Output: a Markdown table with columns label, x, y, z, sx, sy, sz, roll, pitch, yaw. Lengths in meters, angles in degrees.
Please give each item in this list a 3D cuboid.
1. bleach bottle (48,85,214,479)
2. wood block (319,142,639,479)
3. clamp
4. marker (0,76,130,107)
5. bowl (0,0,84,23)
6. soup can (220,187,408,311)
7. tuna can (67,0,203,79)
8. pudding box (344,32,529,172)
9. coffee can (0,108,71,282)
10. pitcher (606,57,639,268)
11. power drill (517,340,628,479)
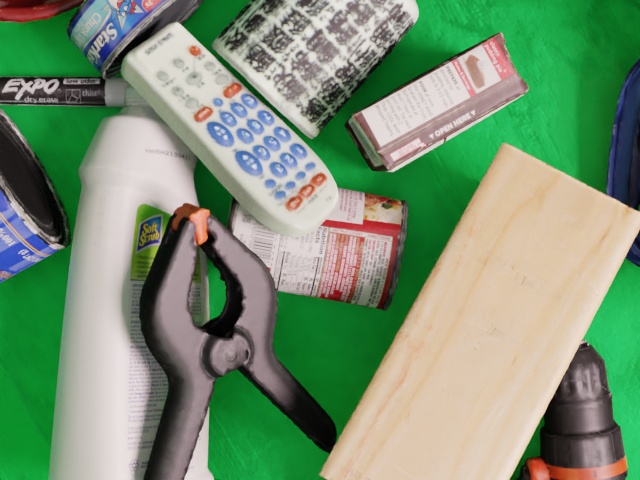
| label | x | y | z | sx | sy | sz | roll | pitch | yaw |
| --- | --- | --- | --- | --- | --- | --- | --- | --- | --- |
| bleach bottle | -0.103 | 0.029 | 0.632 | 0.068 | 0.102 | 0.251 | 4 | 89 | 33 |
| wood block | 0.089 | 0.064 | 0.603 | 0.090 | 0.091 | 0.206 | 29 | 80 | 9 |
| clamp | -0.063 | 0.069 | 0.587 | 0.120 | 0.039 | 0.171 | -28 | 108 | -29 |
| marker | -0.174 | -0.090 | 0.643 | 0.121 | 0.020 | 0.020 | 0 | 98 | -1 |
| bowl | -0.172 | -0.205 | 0.610 | 0.162 | 0.055 | 0.162 | 0 | 98 | -2 |
| soup can | -0.004 | 0.001 | 0.636 | 0.102 | 0.068 | 0.068 | 10 | 97 | -2 |
| tuna can | -0.102 | -0.132 | 0.606 | 0.086 | 0.086 | 0.034 | -41 | 95 | 4 |
| pudding box | 0.062 | -0.075 | 0.605 | 0.090 | 0.113 | 0.039 | -30 | 95 | 1 |
| coffee can | -0.230 | -0.007 | 0.611 | 0.140 | 0.103 | 0.103 | -29 | 98 | 2 |
| pitcher | 0.255 | -0.076 | 0.586 | 0.149 | 0.145 | 0.243 | -6 | 108 | -10 |
| power drill | 0.100 | 0.162 | 0.666 | 0.187 | 0.057 | 0.184 | -7 | 93 | 0 |
